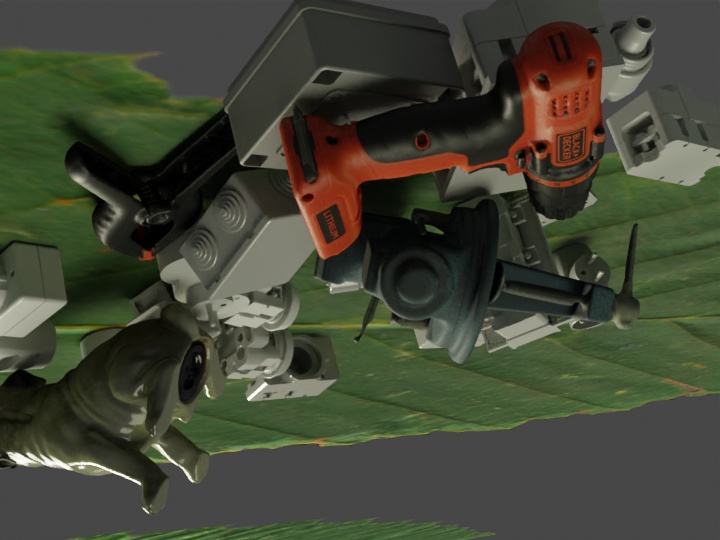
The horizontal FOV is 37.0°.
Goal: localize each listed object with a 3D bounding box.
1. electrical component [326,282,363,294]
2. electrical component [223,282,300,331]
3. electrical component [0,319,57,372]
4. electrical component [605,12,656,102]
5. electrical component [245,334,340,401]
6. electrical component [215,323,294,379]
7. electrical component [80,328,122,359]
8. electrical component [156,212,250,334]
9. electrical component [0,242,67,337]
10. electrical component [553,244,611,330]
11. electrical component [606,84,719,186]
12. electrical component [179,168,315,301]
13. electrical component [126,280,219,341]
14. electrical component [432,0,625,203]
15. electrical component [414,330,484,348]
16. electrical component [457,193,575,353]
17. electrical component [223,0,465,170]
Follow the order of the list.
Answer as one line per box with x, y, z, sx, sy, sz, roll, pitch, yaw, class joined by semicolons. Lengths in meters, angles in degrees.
0.000;0.000;0.951;0.065;0.044;0.044;-8;157;-5;electrical component
-0.088;0.027;0.952;0.055;0.048;0.066;17;142;-41;electrical component
-0.309;0.065;0.899;0.079;0.043;0.077;-31;153;35;electrical component
0.175;-0.145;0.716;0.043;0.043;0.062;-8;156;-18;electrical component
-0.073;0.102;1.131;0.089;0.050;0.056;-1;154;-32;electrical component
-0.102;0.075;1.039;0.057;0.058;0.078;8;147;-40;electrical component
-0.197;0.102;1.019;0.052;0.073;0.138;-31;153;33;electrical component
-0.123;0.015;0.860;0.052;0.073;0.138;-15;158;0;electrical component
-0.270;0.014;0.797;0.066;0.047;0.077;-32;153;35;electrical component
0.225;0.009;1.071;0.044;0.077;0.079;-9;156;-14;electrical component
0.241;-0.106;0.835;0.089;0.055;0.050;4;151;-40;electrical component
-0.072;-0.029;0.776;0.100;0.048;0.099;-14;151;-53;electrical component
-0.159;0.050;0.930;0.042;0.081;0.064;-30;176;33;electrical component
0.102;-0.113;0.719;0.089;0.061;0.150;-10;157;-12;electrical component
0.108;0.045;1.117;0.083;0.047;0.076;1;153;-34;electrical component
0.124;-0.002;0.918;0.079;0.121;0.063;-24;155;19;electrical component
-0.011;-0.109;0.662;0.109;0.056;0.109;1;153;-35;electrical component
